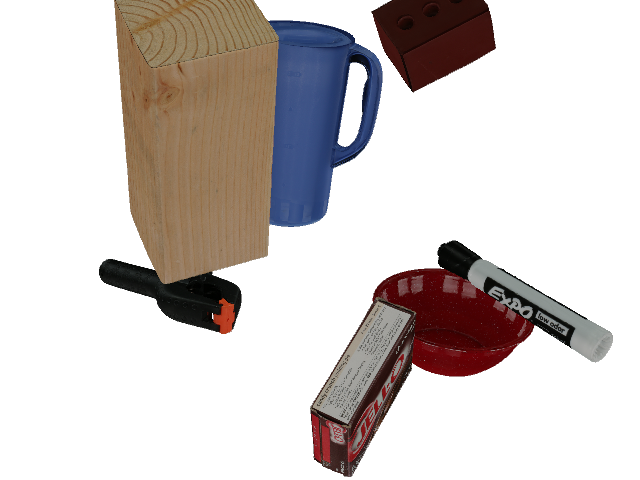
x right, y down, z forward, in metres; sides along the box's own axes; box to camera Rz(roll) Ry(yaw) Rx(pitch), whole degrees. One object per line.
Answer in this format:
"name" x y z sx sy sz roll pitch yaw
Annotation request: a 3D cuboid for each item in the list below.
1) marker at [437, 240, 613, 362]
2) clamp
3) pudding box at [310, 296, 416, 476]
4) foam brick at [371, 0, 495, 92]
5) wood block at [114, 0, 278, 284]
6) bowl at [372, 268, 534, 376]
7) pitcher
"marker" 0.113 0.032 0.614 0.020 0.020 0.121 0 26 -46
"clamp" -0.121 0.044 1.026 0.120 0.039 0.172 -18 30 -38
"pudding box" 0.034 0.113 0.823 0.039 0.113 0.090 22 -32 16
"foam brick" 0.089 -0.163 0.830 0.078 0.053 0.051 -28 -32 -1
"wood block" -0.091 -0.077 0.779 0.090 0.206 0.090 -15 49 -19
"bowl" 0.130 0.089 1.072 0.162 0.055 0.162 4 27 -2
"pitcher" -0.024 -0.143 1.325 0.144 0.243 0.149 -9 28 -30
